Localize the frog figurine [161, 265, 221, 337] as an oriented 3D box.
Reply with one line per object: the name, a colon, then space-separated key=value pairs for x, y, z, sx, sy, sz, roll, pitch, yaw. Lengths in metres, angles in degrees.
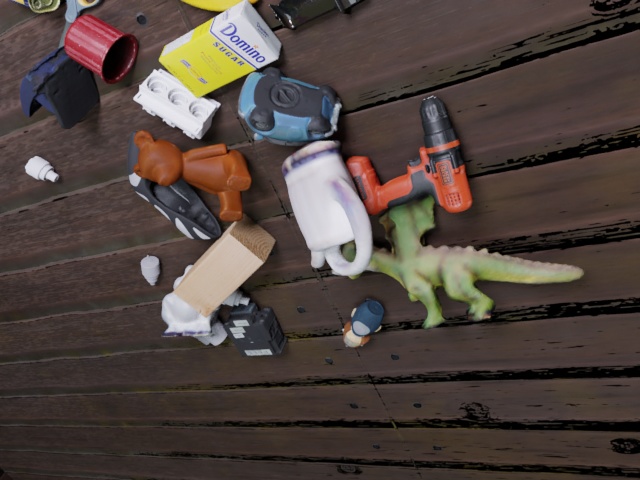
frog figurine: x=-0.299 y=0.137 z=1.190 sx=0.137 sy=0.160 sz=0.123 roll=-1 pitch=-1 yaw=21

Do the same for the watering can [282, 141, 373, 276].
watering can: x=0.003 y=-0.044 z=0.881 sx=0.104 sy=0.225 sz=0.345 roll=-19 pitch=-1 yaw=-16

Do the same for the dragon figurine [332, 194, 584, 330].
dragon figurine: x=0.206 y=0.016 z=0.900 sx=0.407 sy=0.240 sz=0.124 roll=-21 pitch=18 yaw=30
